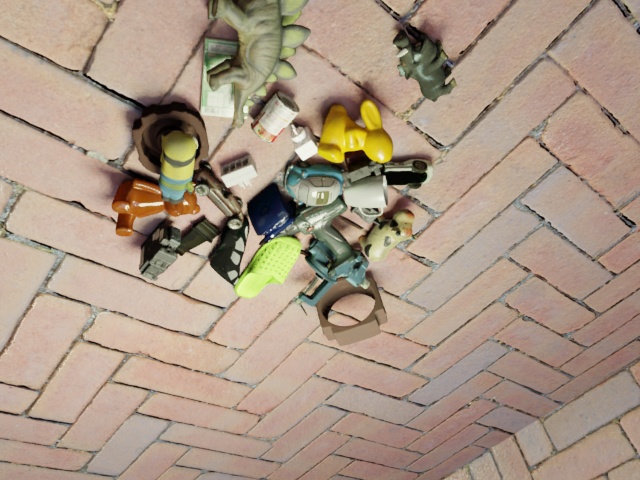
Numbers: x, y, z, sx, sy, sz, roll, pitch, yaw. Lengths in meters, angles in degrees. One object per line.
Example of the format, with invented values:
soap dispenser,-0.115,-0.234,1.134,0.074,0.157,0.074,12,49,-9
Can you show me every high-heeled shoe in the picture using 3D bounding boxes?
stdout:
high-heeled shoe,-0.239,0.035,1.525,0.145,0.086,0.248,-48,161,-17

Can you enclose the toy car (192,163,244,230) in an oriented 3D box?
toy car,-0.247,-0.109,1.349,0.053,0.089,0.202,-26,132,16

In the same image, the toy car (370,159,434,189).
toy car,0.200,-0.174,1.421,0.202,0.056,0.073,-3,139,-9

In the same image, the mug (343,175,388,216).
mug,0.118,-0.112,1.377,0.107,0.081,0.109,-2,126,15

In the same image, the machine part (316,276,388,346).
machine part,0.095,0.212,1.654,0.201,0.201,0.087,-20,136,5

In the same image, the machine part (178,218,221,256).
machine part,-0.342,-0.003,1.463,0.139,0.039,0.084,-30,137,13

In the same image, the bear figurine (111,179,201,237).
bear figurine,-0.395,-0.082,1.317,0.196,0.132,0.120,6,135,-11

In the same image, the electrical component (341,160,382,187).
electrical component,0.104,-0.166,1.325,0.102,0.078,0.045,-23,112,5

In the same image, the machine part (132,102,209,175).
machine part,-0.342,-0.232,1.237,0.179,0.056,0.179,-7,133,-8

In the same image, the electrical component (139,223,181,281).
electrical component,-0.419,0.024,1.416,0.058,0.115,0.134,28,122,-36

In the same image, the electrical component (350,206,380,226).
electrical component,0.132,-0.084,1.474,0.119,0.075,0.048,30,120,-29

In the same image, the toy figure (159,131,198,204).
toy figure,-0.319,-0.160,1.208,0.082,0.089,0.180,3,128,-26

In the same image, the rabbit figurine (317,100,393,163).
rabbit figurine,0.095,-0.243,1.273,0.173,0.122,0.162,20,88,11

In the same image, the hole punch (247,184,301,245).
hole punch,-0.127,-0.070,1.403,0.142,0.116,0.092,-34,122,17

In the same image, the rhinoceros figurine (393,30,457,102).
rhinoceros figurine,0.233,-0.397,1.214,0.112,0.073,0.190,-25,136,25

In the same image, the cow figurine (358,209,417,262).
cow figurine,0.196,-0.013,1.519,0.085,0.127,0.195,16,129,-30

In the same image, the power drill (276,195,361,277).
power drill,-0.003,-0.004,1.471,0.232,0.086,0.207,-33,92,8

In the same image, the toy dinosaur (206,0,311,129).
toy dinosaur,-0.123,-0.435,1.071,0.198,0.105,0.470,-3,128,-22

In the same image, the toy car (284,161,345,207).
toy car,-0.008,-0.133,1.377,0.162,0.103,0.109,2,133,-12

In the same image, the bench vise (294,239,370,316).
bench vise,0.025,0.112,1.587,0.223,0.129,0.240,36,99,-28
